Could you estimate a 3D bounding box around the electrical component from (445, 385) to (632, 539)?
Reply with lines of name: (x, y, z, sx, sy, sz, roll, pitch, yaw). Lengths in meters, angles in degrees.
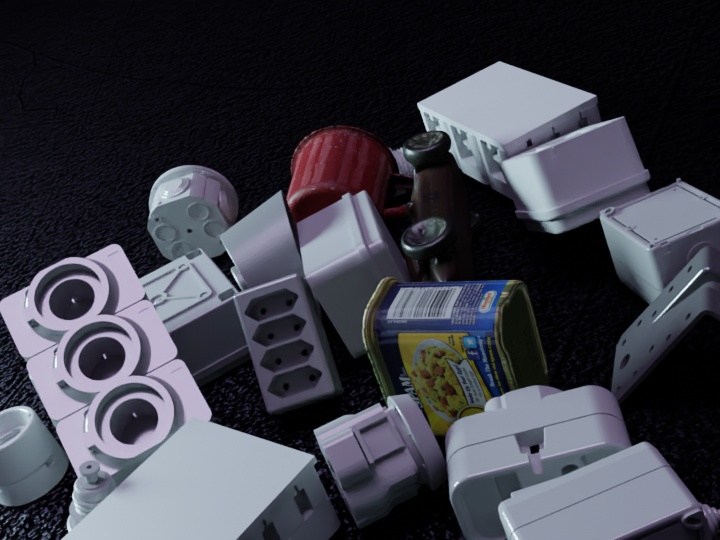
electrical component: (0.095, 0.101, 0.569, 0.095, 0.053, 0.059, -16, 29, 10)

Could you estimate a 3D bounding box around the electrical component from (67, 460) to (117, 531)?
electrical component: (-0.154, 0.147, 0.639, 0.040, 0.078, 0.040, -3, 30, 2)

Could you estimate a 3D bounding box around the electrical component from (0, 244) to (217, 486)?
electrical component: (-0.166, 0.067, 0.715, 0.089, 0.061, 0.150, -28, 64, -12)

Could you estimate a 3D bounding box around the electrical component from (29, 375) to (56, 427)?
electrical component: (-0.216, 0.085, 0.810, 0.055, 0.047, 0.055, -16, 29, 9)

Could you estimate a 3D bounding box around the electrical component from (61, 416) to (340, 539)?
electrical component: (-0.109, 0.172, 0.579, 0.105, 0.060, 0.186, 9, 41, 42)

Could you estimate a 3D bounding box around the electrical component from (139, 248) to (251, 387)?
electrical component: (-0.143, 0.044, 0.821, 0.109, 0.056, 0.109, -29, 30, -12)

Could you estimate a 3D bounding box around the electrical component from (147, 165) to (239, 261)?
electrical component: (-0.150, -0.048, 0.960, 0.080, 0.080, 0.051, -16, 35, 10)

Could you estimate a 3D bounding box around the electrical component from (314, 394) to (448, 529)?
electrical component: (0.012, 0.104, 0.598, 0.057, 0.078, 0.058, -25, 65, -8)

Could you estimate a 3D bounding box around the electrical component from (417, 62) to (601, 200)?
electrical component: (0.127, -0.116, 0.906, 0.089, 0.061, 0.150, -28, 30, -12)

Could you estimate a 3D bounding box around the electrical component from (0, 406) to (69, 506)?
electrical component: (-0.240, 0.129, 0.752, 0.055, 0.047, 0.055, -16, 29, 9)

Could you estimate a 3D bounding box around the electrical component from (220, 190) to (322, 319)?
electrical component: (-0.060, -0.001, 0.801, 0.064, 0.099, 0.099, -31, 30, -4)

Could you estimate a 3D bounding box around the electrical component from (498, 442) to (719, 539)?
electrical component: (0.121, 0.126, 0.502, 0.096, 0.061, 0.061, -23, 29, -2)

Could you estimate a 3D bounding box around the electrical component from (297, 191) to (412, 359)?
electrical component: (0.000, 0.000, 0.767, 0.057, 0.078, 0.113, -28, 24, 5)

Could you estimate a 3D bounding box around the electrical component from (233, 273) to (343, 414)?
electrical component: (-0.045, 0.052, 0.735, 0.047, 0.083, 0.076, -19, -9, 5)

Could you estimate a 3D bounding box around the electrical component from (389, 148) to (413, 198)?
electrical component: (0.032, -0.087, 0.940, 0.062, 0.043, 0.043, -21, 29, -3)

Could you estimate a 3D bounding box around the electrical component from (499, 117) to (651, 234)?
electrical component: (0.152, -0.066, 0.771, 0.078, 0.057, 0.113, -22, 4, -2)

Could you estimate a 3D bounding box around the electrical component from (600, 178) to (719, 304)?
electrical component: (0.201, -0.013, 0.691, 0.062, 0.061, 0.096, -23, 21, -2)
